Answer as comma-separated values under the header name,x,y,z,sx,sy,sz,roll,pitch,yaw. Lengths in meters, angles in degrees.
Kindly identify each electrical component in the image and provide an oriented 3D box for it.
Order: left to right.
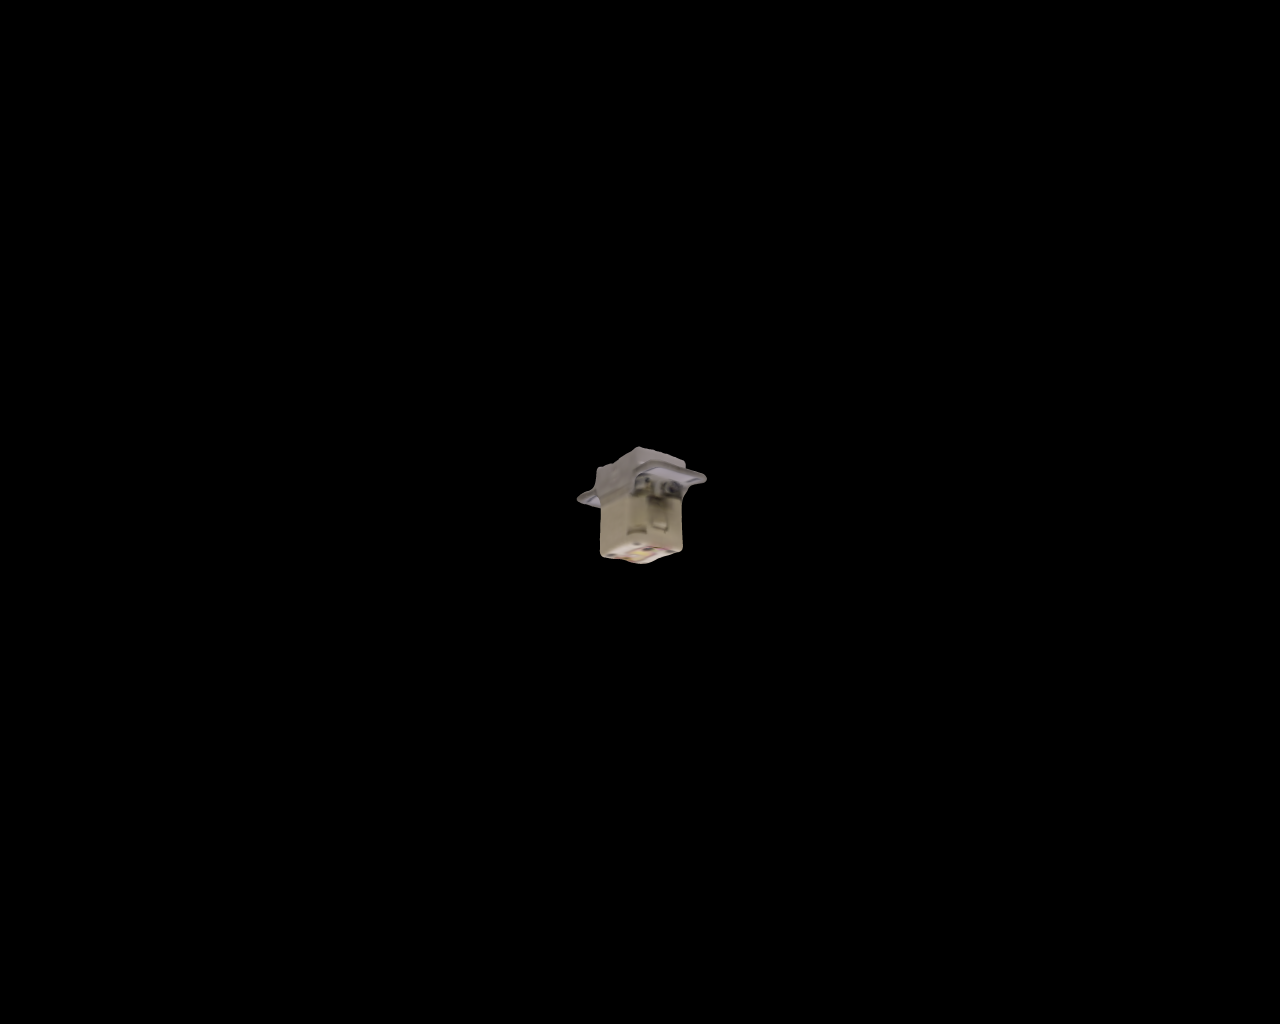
name,x,y,z,sx,sy,sz,roll,pitch,yaw
electrical component,0.001,-0.003,0.650,0.042,0.064,0.081,14,-24,-33
